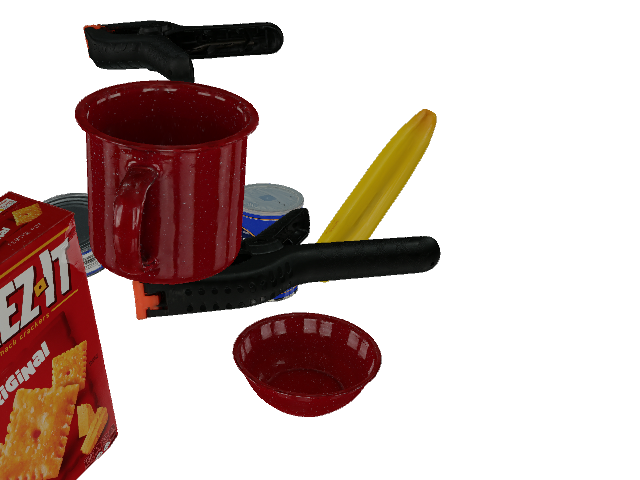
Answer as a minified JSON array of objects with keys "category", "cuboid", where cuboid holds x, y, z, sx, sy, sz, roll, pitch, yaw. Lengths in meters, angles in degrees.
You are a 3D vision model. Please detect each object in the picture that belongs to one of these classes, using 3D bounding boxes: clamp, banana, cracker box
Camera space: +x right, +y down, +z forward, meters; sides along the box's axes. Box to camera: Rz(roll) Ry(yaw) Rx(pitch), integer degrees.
[{"category":"clamp","cuboid":[-0.031,0.017,0.751,0.209,0.036,0.165,-18,19,-42]},{"category":"banana","cuboid":[0.043,-0.031,0.950,0.037,0.197,0.070,37,-20,-6]},{"category":"clamp","cuboid":[-0.117,-0.157,0.855,0.172,0.039,0.120,20,28,41]},{"category":"cracker box","cuboid":[-0.226,0.100,0.741,0.072,0.214,0.164,15,37,25]}]

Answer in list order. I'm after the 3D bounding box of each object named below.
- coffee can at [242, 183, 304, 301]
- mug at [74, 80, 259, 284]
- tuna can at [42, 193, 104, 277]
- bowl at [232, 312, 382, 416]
[{"category":"coffee can","cuboid":[-0.078,0.002,1.515,0.103,0.140,0.103,3,25,-2]},{"category":"mug","cuboid":[-0.082,-0.024,0.550,0.093,0.081,0.117,7,28,3]},{"category":"tuna can","cuboid":[-0.222,-0.003,0.947,0.086,0.034,0.086,-3,41,2]},{"category":"bowl","cuboid":[-0.015,0.143,1.166,0.162,0.055,0.162,3,28,-2]}]
